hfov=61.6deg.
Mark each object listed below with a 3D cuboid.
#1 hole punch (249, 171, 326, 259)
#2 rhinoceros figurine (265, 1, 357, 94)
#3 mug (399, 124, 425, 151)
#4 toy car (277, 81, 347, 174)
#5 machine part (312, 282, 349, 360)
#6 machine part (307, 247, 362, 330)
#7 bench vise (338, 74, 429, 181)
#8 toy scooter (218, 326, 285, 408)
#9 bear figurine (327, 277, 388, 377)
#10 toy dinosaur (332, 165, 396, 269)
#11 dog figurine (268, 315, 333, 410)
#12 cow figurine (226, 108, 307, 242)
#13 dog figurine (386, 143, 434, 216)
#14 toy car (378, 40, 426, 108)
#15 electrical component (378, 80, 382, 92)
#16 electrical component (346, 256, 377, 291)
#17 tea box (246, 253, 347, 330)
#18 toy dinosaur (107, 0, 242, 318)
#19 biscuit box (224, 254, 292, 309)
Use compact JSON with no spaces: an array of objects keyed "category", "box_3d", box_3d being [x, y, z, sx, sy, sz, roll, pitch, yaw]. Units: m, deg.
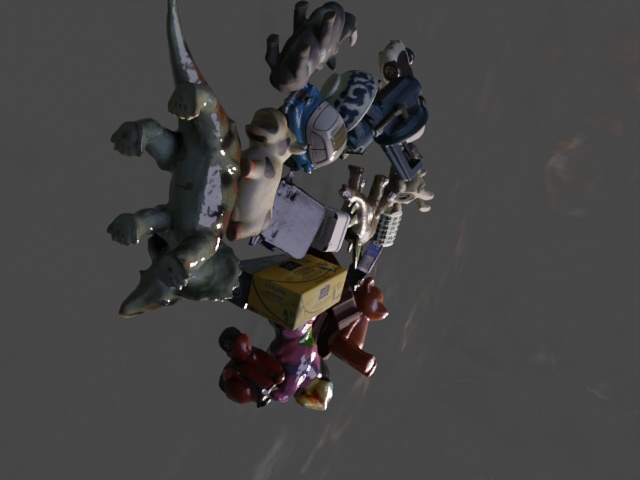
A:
[{"category":"hole punch","box_3d":[-0.071,-0.040,0.920,0.115,0.092,0.142,36,79,-37]},{"category":"rhinoceros figurine","box_3d":[-0.005,-0.297,0.819,0.190,0.073,0.112,-53,152,-29]},{"category":"mug","box_3d":[0.182,-0.254,1.274,0.107,0.081,0.109,-27,145,-42]},{"category":"toy car","box_3d":[-0.006,-0.179,0.891,0.109,0.103,0.161,-55,156,-28]},{"category":"machine part","box_3d":[-0.001,0.184,1.253,0.201,0.087,0.200,-61,156,-19]},{"category":"machine part","box_3d":[0.021,0.088,1.080,0.056,0.179,0.179,-26,146,-7]},{"category":"bench vise","box_3d":[0.141,-0.200,1.076,0.223,0.129,0.240,-52,127,-19]},{"category":"toy scooter","box_3d":[-0.122,0.248,0.983,0.075,0.135,0.183,-43,149,-42]},{"category":"bear figurine","box_3d":[0.107,0.195,1.233,0.196,0.132,0.120,-54,160,-15]},{"category":"toy dinosaur","box_3d":[0.083,-0.041,1.203,0.198,0.105,0.471,-65,165,-3]},{"category":"dog figurine","box_3d":[-0.033,0.215,1.078,0.191,0.109,0.219,21,89,-29]},{"category":"cow figurine","box_3d":[-0.090,-0.100,0.804,0.127,0.086,0.194,-7,115,-57]},{"category":"dog figurine","box_3d":[0.205,-0.175,1.321,0.172,0.121,0.190,74,12,-71]},{"category":"toy car","box_3d":[0.179,-0.332,1.168,0.073,0.056,0.201,-51,136,-28]},{"category":"electrical component","box_3d":[0.119,-0.279,1.149,0.102,0.045,0.078,69,20,-62]},{"category":"electrical component","box_3d":[0.106,0.110,1.456,0.134,0.058,0.114,-47,152,-38]},{"category":"tea box","box_3d":[-0.035,0.082,0.914,0.169,0.098,0.068,-25,132,-60]},{"category":"toy dinosaur","box_3d":[-0.153,-0.074,0.661,0.192,0.131,0.404,-23,129,-75]},{"category":"biscuit box","box_3d":[-0.099,0.070,0.968,0.202,0.059,0.062,-8,118,-64]}]
